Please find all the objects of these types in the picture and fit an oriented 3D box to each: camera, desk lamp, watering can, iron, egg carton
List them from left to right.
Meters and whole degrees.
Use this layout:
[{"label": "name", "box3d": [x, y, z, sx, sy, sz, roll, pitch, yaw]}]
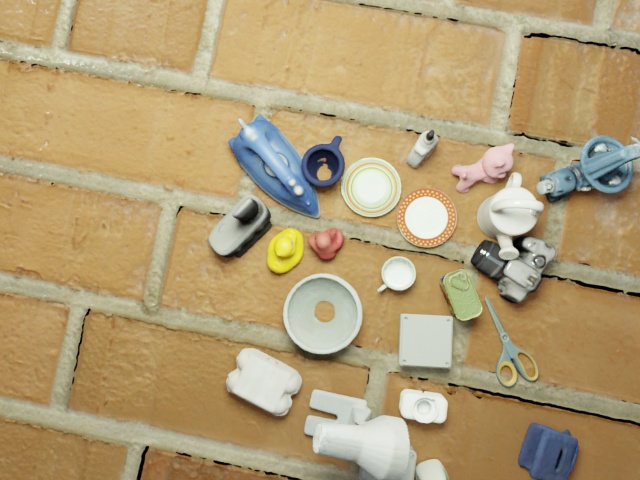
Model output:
[{"label": "egg carton", "box3d": [-0.119, 0.301, 1.221, 0.150, 0.069, 0.107, 25, 87, 4]}, {"label": "iron", "box3d": [-0.087, -0.154, 1.218, 0.118, 0.141, 0.258, -41, 85, -1]}, {"label": "desk lamp", "box3d": [0.066, 0.387, 1.133, 0.203, 0.213, 0.118, 11, 86, 4]}, {"label": "camera", "box3d": [0.399, 0.044, 1.200, 0.136, 0.101, 0.143, 32, 88, 5]}, {"label": "watering can", "box3d": [0.391, -0.049, 1.161, 0.101, 0.194, 0.173, -14, 85, 2]}]

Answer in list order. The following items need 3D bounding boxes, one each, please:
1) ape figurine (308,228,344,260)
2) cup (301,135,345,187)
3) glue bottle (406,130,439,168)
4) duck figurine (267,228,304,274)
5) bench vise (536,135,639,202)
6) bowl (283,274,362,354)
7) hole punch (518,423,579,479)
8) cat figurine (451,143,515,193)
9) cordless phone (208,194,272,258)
[{"label": "ape figurine", "box3d": [0.011, 0.004, 1.226, 0.077, 0.092, 0.076, 10, 86, 4]}, {"label": "cup", "box3d": [0.015, -0.166, 1.237, 0.091, 0.095, 0.118, 28, 87, 5]}, {"label": "glue bottle", "box3d": [0.219, -0.199, 1.191, 0.037, 0.173, 0.078, 38, 88, 5]}, {"label": "duck figurine", "box3d": [-0.078, 0.022, 1.232, 0.077, 0.086, 0.104, 29, 87, 5]}, {"label": "bench vise", "box3d": [0.553, -0.133, 1.147, 0.207, 0.220, 0.121, -38, 85, 0]}, {"label": "bowl", "box3d": [0.007, 0.157, 1.223, 0.167, 0.075, 0.167, 0, 86, 3]}, {"label": "hole punch", "box3d": [0.475, 0.440, 1.172, 0.101, 0.091, 0.109, 19, 87, 4]}, {"label": "cat figurine", "box3d": [0.350, -0.154, 1.209, 0.128, 0.118, 0.067, -21, 85, 1]}, {"label": "cordless phone", "box3d": [-0.176, -0.034, 1.191, 0.094, 0.185, 0.147, 41, 89, 5]}]
